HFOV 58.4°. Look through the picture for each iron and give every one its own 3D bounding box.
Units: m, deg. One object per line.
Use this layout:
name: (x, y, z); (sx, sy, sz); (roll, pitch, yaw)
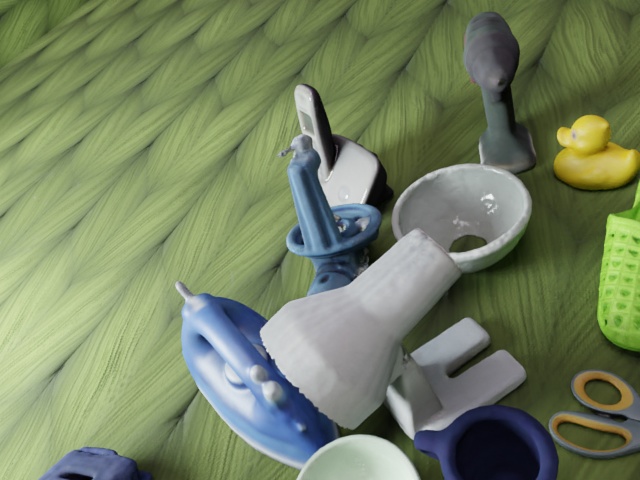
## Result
iron: (-0.075, 0.140, 0.626); (0.119, 0.142, 0.257); (-41, 43, -16)

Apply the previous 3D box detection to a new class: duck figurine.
duck figurine: (0.347, -0.116, 0.721); (0.104, 0.086, 0.078); (16, 56, 37)

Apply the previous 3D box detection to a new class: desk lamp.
desk lamp: (0.072, 0.099, 0.539); (0.203, 0.214, 0.117); (-33, 42, -8)

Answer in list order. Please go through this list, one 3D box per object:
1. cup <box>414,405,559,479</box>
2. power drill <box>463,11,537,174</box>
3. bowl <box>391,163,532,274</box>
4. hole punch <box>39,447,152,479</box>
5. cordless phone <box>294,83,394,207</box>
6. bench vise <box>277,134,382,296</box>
cup: (0.143, 0.200, 0.490); (0.117, 0.095, 0.092); (4, 49, 30)
power drill: (0.237, -0.193, 0.762); (0.075, 0.209, 0.229); (-10, 44, 17)
bowl: (0.177, -0.015, 0.710); (0.167, 0.075, 0.167); (-14, 43, 13)
hole punch: (-0.257, 0.272, 0.619); (0.108, 0.091, 0.101); (-2, 46, 25)
cordless phone: (0.021, -0.126, 0.819); (0.094, 0.185, 0.147); (-40, 43, -15)
bench vise: (0.017, -0.002, 0.666); (0.121, 0.220, 0.207); (-21, 41, 5)
